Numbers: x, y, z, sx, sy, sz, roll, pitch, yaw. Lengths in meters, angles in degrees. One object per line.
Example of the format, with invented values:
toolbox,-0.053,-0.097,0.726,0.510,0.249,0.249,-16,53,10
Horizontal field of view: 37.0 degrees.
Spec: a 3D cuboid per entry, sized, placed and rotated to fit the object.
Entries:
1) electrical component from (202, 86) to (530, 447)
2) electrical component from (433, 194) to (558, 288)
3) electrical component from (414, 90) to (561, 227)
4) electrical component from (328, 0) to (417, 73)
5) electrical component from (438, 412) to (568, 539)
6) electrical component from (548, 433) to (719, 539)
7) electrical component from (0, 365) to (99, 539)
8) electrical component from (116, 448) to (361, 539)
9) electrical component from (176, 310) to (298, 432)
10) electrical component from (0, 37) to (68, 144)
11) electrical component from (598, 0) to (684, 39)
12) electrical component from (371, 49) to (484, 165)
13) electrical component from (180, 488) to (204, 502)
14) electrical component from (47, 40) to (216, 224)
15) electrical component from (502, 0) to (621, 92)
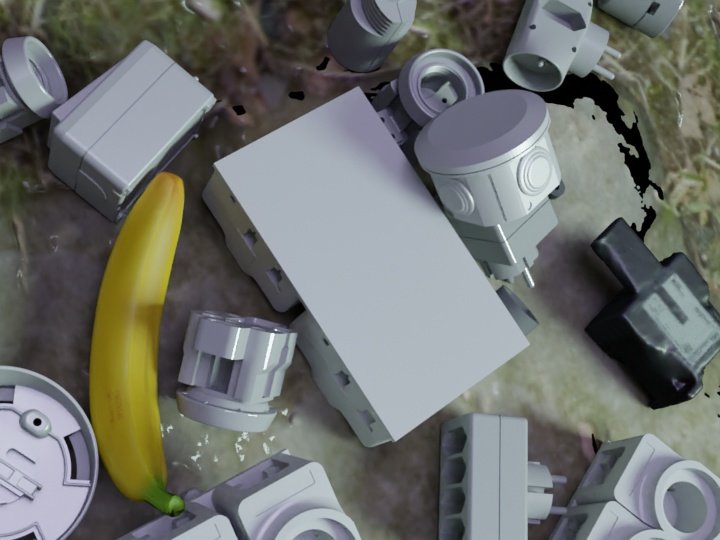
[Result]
electrical component,0.000,0.000,0.649,0.105,0.060,0.186,-32,87,-24
electrical component,0.090,-0.020,0.688,0.047,0.066,0.076,-42,120,-24
electrical component,0.077,-0.067,0.636,0.080,0.080,0.051,-42,126,-24
electrical component,0.011,-0.164,0.689,0.043,0.081,0.043,5,73,-18
electrical component,0.091,0.133,0.649,0.076,0.047,0.083,8,72,-17
electrical component,0.163,0.186,0.650,0.089,0.062,0.150,39,66,-5
electrical component,-0.186,0.102,0.553,0.099,0.064,0.099,5,73,-18
electrical component,-0.037,0.202,0.555,0.105,0.060,0.186,-26,97,-24
electrical component,-0.071,0.056,0.604,0.058,0.078,0.057,14,92,16
electrical component,-0.200,-0.101,0.605,0.055,0.066,0.048,-23,82,10
electrical component,0.206,-0.204,0.783,0.047,0.055,0.055,24,68,-7
electrical component,0.045,-0.108,0.698,0.078,0.057,0.058,-30,86,-24
electrical component,-0.079,0.150,0.592,0.061,0.035,0.035,41,66,-7
electrical component,-0.133,-0.087,0.628,0.061,0.062,0.096,40,66,-5
electrical component,0.148,-0.161,0.755,0.079,0.043,0.077,26,68,-10
